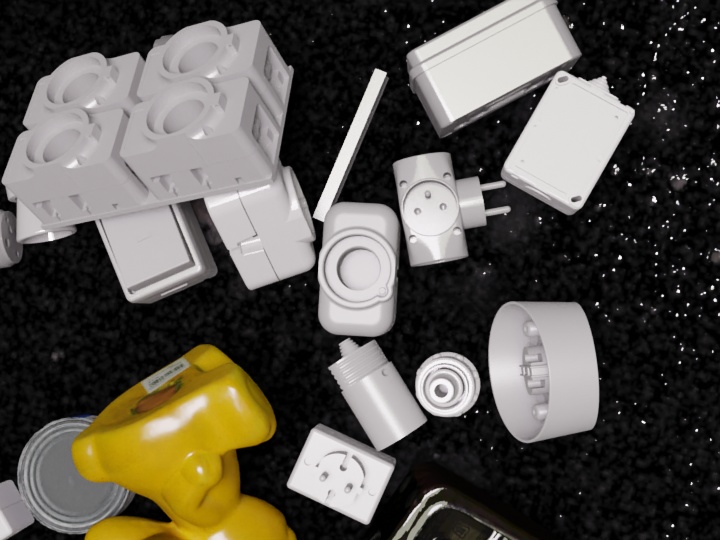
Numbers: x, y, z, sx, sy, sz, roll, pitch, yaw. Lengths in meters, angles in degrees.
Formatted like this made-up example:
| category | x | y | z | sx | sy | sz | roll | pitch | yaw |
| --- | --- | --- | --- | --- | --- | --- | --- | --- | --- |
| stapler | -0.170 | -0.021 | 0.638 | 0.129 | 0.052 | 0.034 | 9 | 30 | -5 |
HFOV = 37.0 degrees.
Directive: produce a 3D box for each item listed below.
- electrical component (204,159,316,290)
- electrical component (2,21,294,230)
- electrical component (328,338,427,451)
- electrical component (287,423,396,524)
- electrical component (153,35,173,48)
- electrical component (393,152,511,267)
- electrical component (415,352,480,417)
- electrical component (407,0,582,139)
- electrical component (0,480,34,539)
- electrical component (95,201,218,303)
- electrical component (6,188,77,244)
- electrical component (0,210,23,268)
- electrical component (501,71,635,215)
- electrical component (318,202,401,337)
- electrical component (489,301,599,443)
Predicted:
| category | x | y | z | sx | sy | sz | roll | pitch | yaw |
| --- | --- | --- | --- | --- | --- | --- | --- | --- | --- |
| electrical component | -0.069 | -0.038 | 0.772 | 0.059 | 0.095 | 0.053 | -19 | 42 | 4 |
| electrical component | -0.149 | -0.102 | 0.748 | 0.186 | 0.060 | 0.105 | -10 | 52 | 21 |
| electrical component | 0.010 | 0.086 | 0.786 | 0.043 | 0.043 | 0.081 | -32 | 85 | 3 |
| electrical component | -0.014 | 0.147 | 0.769 | 0.066 | 0.077 | 0.047 | 24 | 90 | 5 |
| electrical component | -0.124 | -0.152 | 0.807 | 0.062 | 0.043 | 0.043 | 9 | 88 | 3 |
| electrical component | 0.069 | -0.047 | 0.786 | 0.079 | 0.044 | 0.077 | -10 | 87 | 4 |
| electrical component | 0.061 | 0.084 | 0.772 | 0.048 | 0.062 | 0.048 | 0 | 89 | 9 |
| electrical component | 0.093 | -0.148 | 0.772 | 0.113 | 0.078 | 0.057 | -27 | 89 | 3 |
| electrical component | -0.285 | 0.212 | 0.802 | 0.083 | 0.047 | 0.075 | -32 | 86 | 2 |
| electrical component | -0.155 | -0.029 | 0.795 | 0.062 | 0.061 | 0.096 | -23 | 86 | 3 |
| electrical component | -0.242 | -0.051 | 0.811 | 0.045 | 0.045 | 0.055 | -13 | 86 | 4 |
| electrical component | -0.290 | -0.021 | 0.814 | 0.055 | 0.045 | 0.045 | -8 | 87 | 4 |
| electrical component | 0.151 | -0.095 | 0.773 | 0.062 | 0.061 | 0.096 | 30 | 90 | 5 |
| electrical component | 0.000 | 0.000 | 0.782 | 0.054 | 0.059 | 0.095 | 3 | 88 | 5 |
| electrical component | 0.129 | 0.069 | 0.753 | 0.064 | 0.099 | 0.099 | -5 | 87 | -2 |
